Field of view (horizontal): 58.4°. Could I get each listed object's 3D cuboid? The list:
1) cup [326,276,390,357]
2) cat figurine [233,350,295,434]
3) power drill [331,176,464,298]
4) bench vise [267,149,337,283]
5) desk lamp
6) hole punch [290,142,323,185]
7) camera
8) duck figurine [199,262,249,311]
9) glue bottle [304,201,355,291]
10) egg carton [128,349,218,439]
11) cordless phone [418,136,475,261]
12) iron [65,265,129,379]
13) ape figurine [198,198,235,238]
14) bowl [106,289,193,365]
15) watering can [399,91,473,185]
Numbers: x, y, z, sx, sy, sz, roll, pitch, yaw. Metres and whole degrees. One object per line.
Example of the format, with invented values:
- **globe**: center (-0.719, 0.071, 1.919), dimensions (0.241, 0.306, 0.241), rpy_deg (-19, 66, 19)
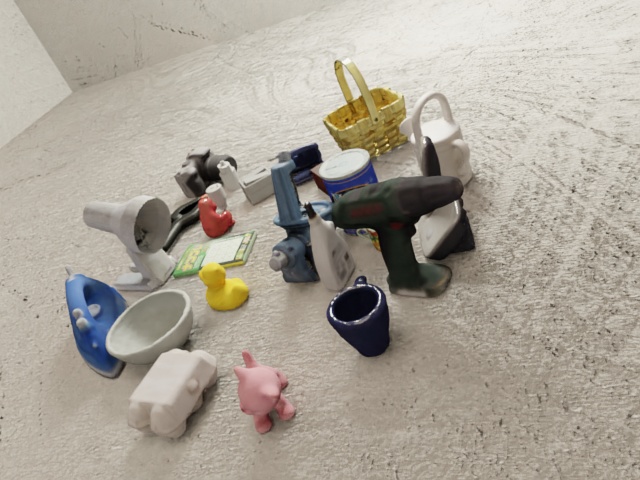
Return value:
- **cup**: center (0.068, 0.119, 0.862), dimensions (0.091, 0.095, 0.118), rpy_deg (-13, 34, 18)
- **cat figurine**: center (-0.087, 0.207, 0.814), dimensions (0.067, 0.118, 0.127), rpy_deg (-27, 32, -4)
- **power drill**: center (0.135, -0.010, 0.898), dimensions (0.228, 0.209, 0.076), rpy_deg (2, 41, 35)
- **bench vise**: center (-0.039, -0.042, 1.050), dimensions (0.121, 0.220, 0.207), rpy_deg (-15, 33, 14)
- **desk lamp**: center (-0.398, 0.004, 1.225), dimensions (0.202, 0.214, 0.118), rpy_deg (-3, 38, 30)
- **hole punch**: center (-0.050, -0.199, 1.406), dimensions (0.108, 0.091, 0.101), rpy_deg (-25, 32, 0)
- **camera**: center (-0.306, -0.196, 1.562), dimensions (0.136, 0.101, 0.143), rpy_deg (2, 41, 35)
- **duck figurine**: center (-0.191, 0.082, 1.095), dimensions (0.104, 0.086, 0.078), rpy_deg (9, 45, 41)
- **glue bottle**: center (0.009, 0.004, 0.995), dimensions (0.037, 0.173, 0.078), rpy_deg (0, 40, 33)
- **egg carton**: center (-0.230, 0.240, 0.907), dimensions (0.107, 0.069, 0.150), rpy_deg (-4, 38, 29)
- **cordless phone**: center (0.195, -0.072, 0.972), dimensions (0.094, 0.185, 0.147), rpy_deg (-18, 33, 11)
- **iron**: center (-0.446, 0.149, 1.113), dimensions (0.119, 0.142, 0.257), rpy_deg (-31, 33, -11)
- **ape figurine**: center (-0.251, -0.058, 1.332), dimensions (0.077, 0.092, 0.076), rpy_deg (10, 46, 42)
- **bowl**: center (-0.297, 0.171, 1.046), dimensions (0.167, 0.075, 0.167), rpy_deg (-17, 33, 12)
- **watering can**: center (0.224, -0.199, 1.129), dimensions (0.172, 0.194, 0.101), rpy_deg (7, 44, 40)
